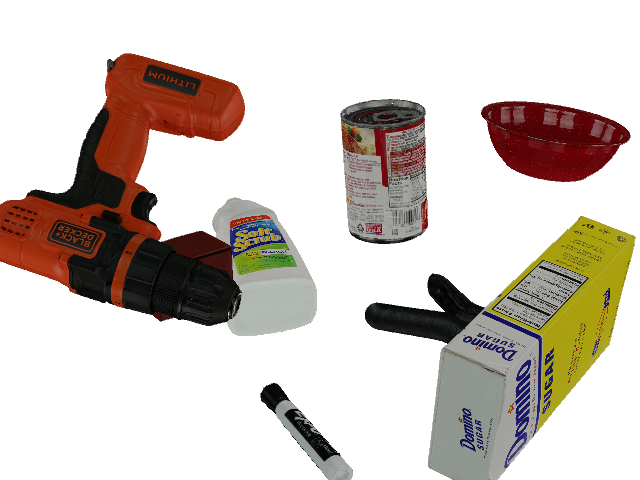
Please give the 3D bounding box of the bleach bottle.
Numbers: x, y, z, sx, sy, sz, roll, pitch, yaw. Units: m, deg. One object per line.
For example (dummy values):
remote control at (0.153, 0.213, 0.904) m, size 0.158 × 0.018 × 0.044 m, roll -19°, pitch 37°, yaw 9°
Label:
bleach bottle at (-0.081, 0.015, 1.217) m, size 0.102 × 0.068 × 0.251 m, roll -7°, pitch 28°, yaw -14°

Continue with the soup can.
soup can at (0.053, -0.056, 0.867) m, size 0.068 × 0.102 × 0.068 m, roll -4°, pitch 24°, yaw 1°

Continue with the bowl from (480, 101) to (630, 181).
bowl at (0.252, -0.105, 1.169) m, size 0.162 × 0.055 × 0.162 m, roll 6°, pitch 23°, yaw -3°

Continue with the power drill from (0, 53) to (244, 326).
power drill at (-0.120, -0.038, 0.765) m, size 0.184 × 0.187 × 0.057 m, roll 18°, pitch -31°, yaw 6°

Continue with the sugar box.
sugar box at (0.131, 0.065, 0.646) m, size 0.048 × 0.093 × 0.175 m, roll 22°, pitch 39°, yaw 27°

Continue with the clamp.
clamp at (0.141, 0.076, 1.007) m, size 0.172 × 0.039 × 0.120 m, roll 20°, pitch 33°, yaw 25°

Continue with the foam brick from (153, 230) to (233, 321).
foam brick at (-0.125, 0.030, 0.963) m, size 0.078 × 0.051 × 0.053 m, roll -18°, pitch 28°, yaw -31°

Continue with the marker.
marker at (-0.014, 0.147, 0.825) m, size 0.020 × 0.020 × 0.121 m, roll 0°, pitch 26°, yaw -33°
